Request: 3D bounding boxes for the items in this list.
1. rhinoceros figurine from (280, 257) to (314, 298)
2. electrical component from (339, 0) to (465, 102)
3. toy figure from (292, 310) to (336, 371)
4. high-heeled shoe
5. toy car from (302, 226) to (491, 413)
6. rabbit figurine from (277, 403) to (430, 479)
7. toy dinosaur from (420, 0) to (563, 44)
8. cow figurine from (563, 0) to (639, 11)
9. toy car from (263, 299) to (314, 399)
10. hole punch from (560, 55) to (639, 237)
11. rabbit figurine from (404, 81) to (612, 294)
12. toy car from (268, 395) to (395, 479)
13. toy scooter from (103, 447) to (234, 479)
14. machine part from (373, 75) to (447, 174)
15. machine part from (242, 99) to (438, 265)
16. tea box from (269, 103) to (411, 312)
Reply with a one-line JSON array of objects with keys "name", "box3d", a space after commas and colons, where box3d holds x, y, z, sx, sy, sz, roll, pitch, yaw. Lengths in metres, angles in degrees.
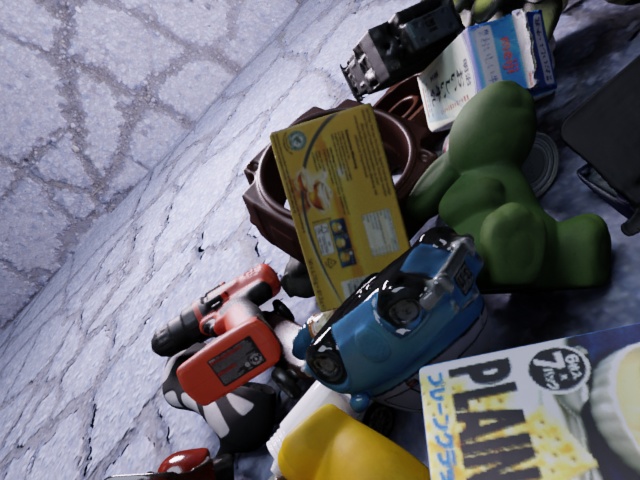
[{"name": "rhinoceros figurine", "box3d": [-0.001, -0.002, 0.727, 0.112, 0.073, 0.190, -40, 27, 41]}, {"name": "electrical component", "box3d": [0.096, -0.217, 0.608, 0.115, 0.058, 0.134, -31, 7, -13]}, {"name": "toy figure", "box3d": [0.040, 0.084, 0.510, 0.155, 0.057, 0.064, -12, 0, 18]}, {"name": "high-heeled shoe", "box3d": [-0.124, 0.156, 0.652, 0.145, 0.086, 0.249, -60, 39, 24]}, {"name": "toy car", "box3d": [0.069, 0.069, 0.395, 0.161, 0.103, 0.109, -43, 1, 44]}, {"name": "rabbit figurine", "box3d": [0.016, 0.222, 0.338, 0.173, 0.121, 0.163, -38, 43, -26]}, {"name": "toy dinosaur", "box3d": [0.237, -0.309, 0.585, 0.472, 0.105, 0.198, 15, 87, 67]}, {"name": "cow figurine", "box3d": [0.329, -0.323, 0.637, 0.127, 0.085, 0.195, -34, 30, 15]}, {"name": "toy car", "box3d": [-0.038, 0.124, 0.623, 0.089, 0.053, 0.202, -38, 22, -22]}, {"name": "hole punch", "box3d": [0.263, -0.067, 0.404, 0.142, 0.092, 0.116, -39, 57, 13]}, {"name": "rabbit figurine", "box3d": [0.150, -0.040, 0.452, 0.159, 0.121, 0.170, 155, 115, -70]}, {"name": "toy car", "box3d": [-0.002, 0.197, 0.466, 0.074, 0.056, 0.201, 1, 55, 58]}, {"name": "toy scooter", "box3d": [-0.145, 0.239, 0.491, 0.184, 0.135, 0.075, 124, 143, -75]}, {"name": "machine part", "box3d": [0.126, -0.175, 0.774, 0.179, 0.056, 0.179, -36, 27, 22]}, {"name": "machine part", "box3d": [0.025, -0.067, 0.633, 0.201, 0.087, 0.201, 31, 64, 34]}, {"name": "tea box", "box3d": [0.025, -0.029, 0.498, 0.098, 0.169, 0.068, -13, 4, 9]}]
